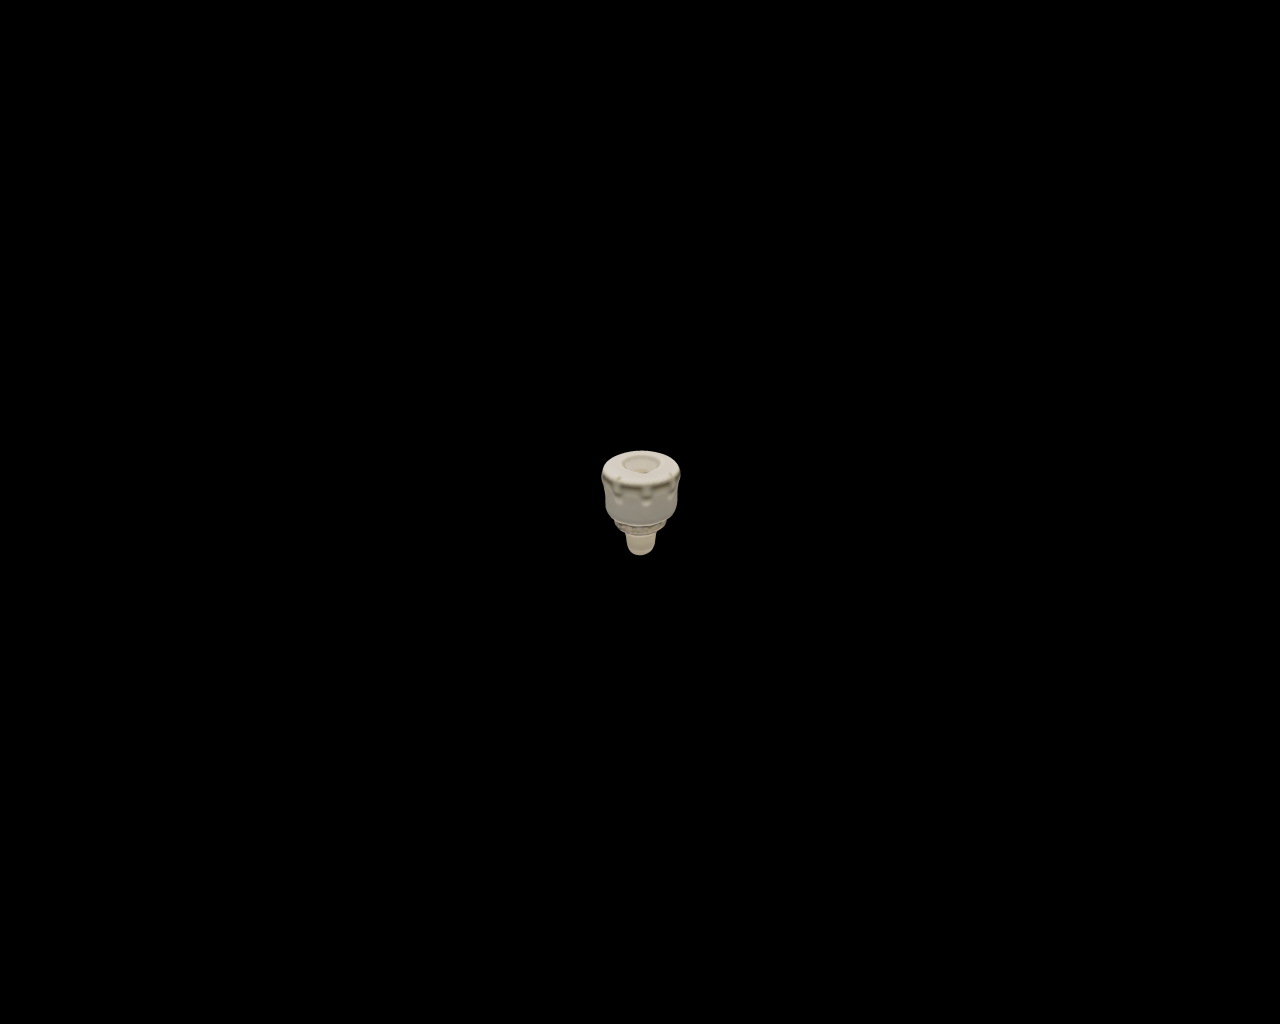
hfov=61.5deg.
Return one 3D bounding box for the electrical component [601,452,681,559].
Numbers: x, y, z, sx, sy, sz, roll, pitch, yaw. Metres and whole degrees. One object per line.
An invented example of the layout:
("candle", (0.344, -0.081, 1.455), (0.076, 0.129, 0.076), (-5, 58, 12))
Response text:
("electrical component", (0.001, -0.003, 0.650), (0.048, 0.062, 0.048), (0, 26, 0))
